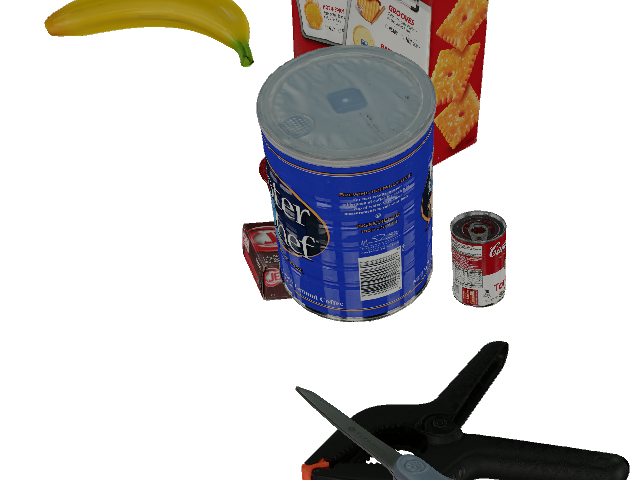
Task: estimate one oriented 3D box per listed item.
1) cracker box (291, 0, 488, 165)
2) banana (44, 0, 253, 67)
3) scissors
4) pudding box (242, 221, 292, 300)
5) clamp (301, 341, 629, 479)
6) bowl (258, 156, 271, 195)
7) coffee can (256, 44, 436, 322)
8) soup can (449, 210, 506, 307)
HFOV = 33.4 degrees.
[{"bbox_3d":[0.053,-0.187,0.843,0.072,0.214,0.164,-29,46,-30],"label":"cracker box"},{"bbox_3d":[-0.142,-0.196,0.932,0.198,0.037,0.069,10,47,16],"label":"banana"},{"bbox_3d":[0.069,0.123,0.554,0.096,0.016,0.202,-4,26,-24],"label":"scissors"},{"bbox_3d":[-0.006,0.013,0.942,0.113,0.039,0.090,-3,26,-15],"label":"pudding box"},{"bbox_3d":[0.083,0.135,0.746,0.209,0.036,0.165,-9,29,-13],"label":"clamp"},{"bbox_3d":[0.008,-0.054,1.213,0.162,0.055,0.162,5,27,-3],"label":"bowl"},{"bbox_3d":[0.019,-0.033,0.655,0.103,0.102,0.140,0,-43,5],"label":"coffee can"},{"bbox_3d":[0.195,0.024,1.320,0.068,0.102,0.068,-4,34,3],"label":"soup can"}]
